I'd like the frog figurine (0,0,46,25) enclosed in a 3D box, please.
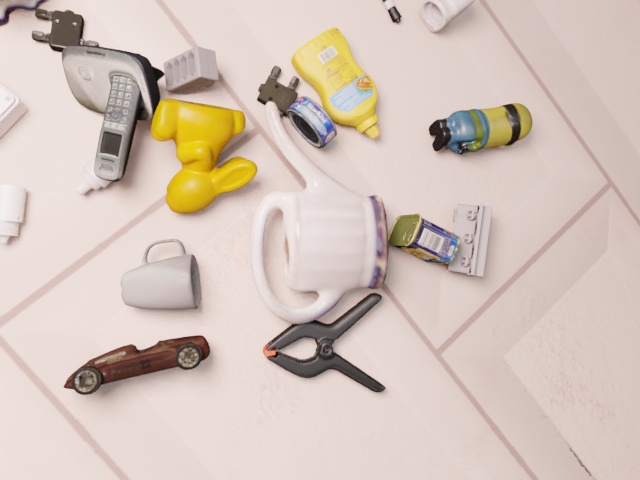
[{"bbox_3d":[-0.456,-0.375,0.701,0.138,0.123,0.159,-13,0,-15],"label":"frog figurine"}]

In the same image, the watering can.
[{"bbox_3d":[0.002,-0.041,0.819,0.224,0.348,0.104,1,0,-15],"label":"watering can"}]
